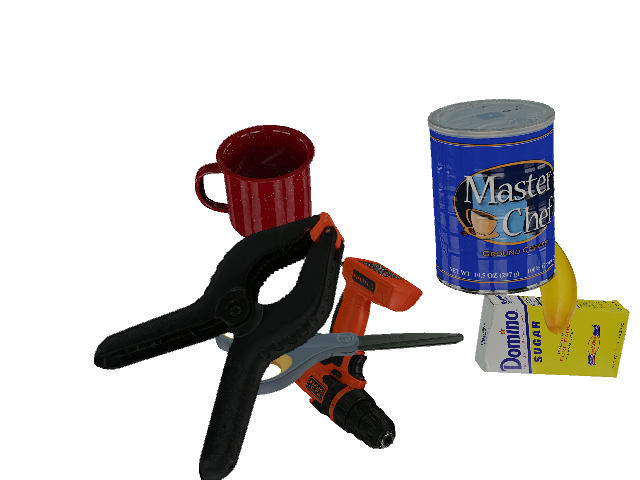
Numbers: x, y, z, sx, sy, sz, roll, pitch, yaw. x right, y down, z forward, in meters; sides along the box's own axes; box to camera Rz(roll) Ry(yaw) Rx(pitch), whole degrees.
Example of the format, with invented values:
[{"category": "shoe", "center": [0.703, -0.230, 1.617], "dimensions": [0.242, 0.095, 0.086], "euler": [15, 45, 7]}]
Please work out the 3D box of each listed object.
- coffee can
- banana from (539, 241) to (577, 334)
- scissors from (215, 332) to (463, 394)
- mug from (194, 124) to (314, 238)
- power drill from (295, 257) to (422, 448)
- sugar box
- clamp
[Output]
[{"category": "coffee can", "center": [0.145, -0.038, 0.894], "dimensions": [0.103, 0.140, 0.103], "euler": [-5, 20, 2]}, {"category": "banana", "center": [0.223, 0.026, 1.112], "dimensions": [0.069, 0.037, 0.198], "euler": [-31, 38, -2]}, {"category": "scissors", "center": [0.010, 0.094, 0.853], "dimensions": [0.202, 0.016, 0.096], "euler": [6, 35, 10]}, {"category": "mug", "center": [-0.062, -0.051, 1.027], "dimensions": [0.117, 0.081, 0.093], "euler": [-4, 40, -1]}, {"category": "power drill", "center": [0.049, 0.127, 1.244], "dimensions": [0.057, 0.188, 0.185], "euler": [13, 14, -41]}, {"category": "sugar box", "center": [0.287, 0.119, 1.329], "dimensions": [0.176, 0.093, 0.048], "euler": [2, 18, -10]}, {"category": "clamp", "center": [-0.044, 0.059, 0.644], "dimensions": [0.171, 0.120, 0.039], "euler": [-40, -23, -1]}]
